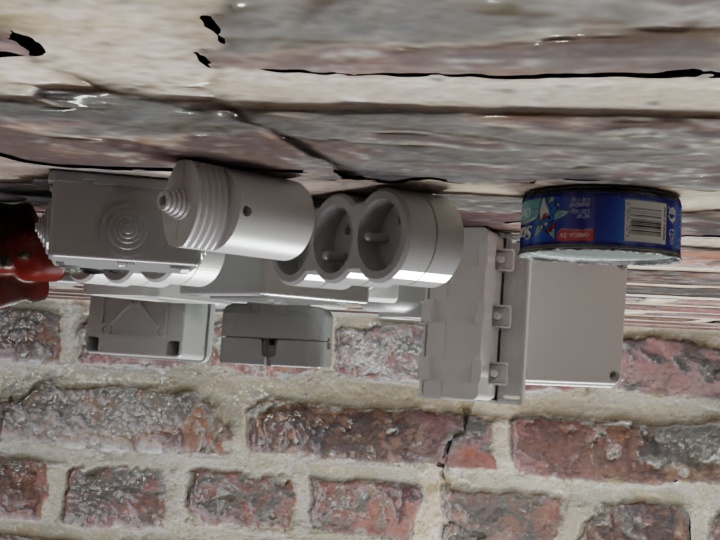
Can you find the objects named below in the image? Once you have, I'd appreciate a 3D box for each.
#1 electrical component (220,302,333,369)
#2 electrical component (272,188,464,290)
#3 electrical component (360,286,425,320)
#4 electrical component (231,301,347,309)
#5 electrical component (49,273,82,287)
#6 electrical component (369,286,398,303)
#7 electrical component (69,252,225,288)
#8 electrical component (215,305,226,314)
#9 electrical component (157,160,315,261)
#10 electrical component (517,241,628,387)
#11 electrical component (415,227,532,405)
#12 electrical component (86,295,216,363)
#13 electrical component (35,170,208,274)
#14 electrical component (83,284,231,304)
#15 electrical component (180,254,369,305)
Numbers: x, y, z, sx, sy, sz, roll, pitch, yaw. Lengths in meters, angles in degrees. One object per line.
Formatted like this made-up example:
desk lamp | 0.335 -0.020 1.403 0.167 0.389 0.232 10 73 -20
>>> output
electrical component | -0.074 0.056 0.962 0.095 0.059 0.054 2 175 11
electrical component | 0.014 -0.015 0.632 0.074 0.052 0.138 6 175 -36
electrical component | 0.048 0.015 0.980 0.095 0.059 0.054 6 175 -33
electrical component | -0.071 0.013 1.105 0.100 0.048 0.100 0 175 33
electrical component | -0.273 -0.014 0.872 0.100 0.048 0.100 5 176 -20
electrical component | 0.000 0.000 0.895 0.066 0.047 0.076 4 175 1
electrical component | -0.141 -0.014 0.764 0.138 0.052 0.074 -1 174 42
electrical component | -0.143 0.017 1.141 0.054 0.059 0.095 0 175 37
electrical component | -0.067 -0.030 0.545 0.043 0.043 0.081 -1 174 44
electrical component | 0.152 0.036 0.854 0.109 0.108 0.056 5 178 -27
electrical component | 0.078 0.032 0.766 0.079 0.121 0.063 1 173 26
electrical component | -0.192 0.028 0.999 0.109 0.108 0.056 1 173 24
electrical component | -0.137 -0.025 0.631 0.100 0.048 0.100 4 176 -14
electrical component | -0.161 -0.004 0.872 0.078 0.057 0.113 1 175 28
electrical component | -0.064 -0.004 0.821 0.109 0.056 0.109 7 174 -42
